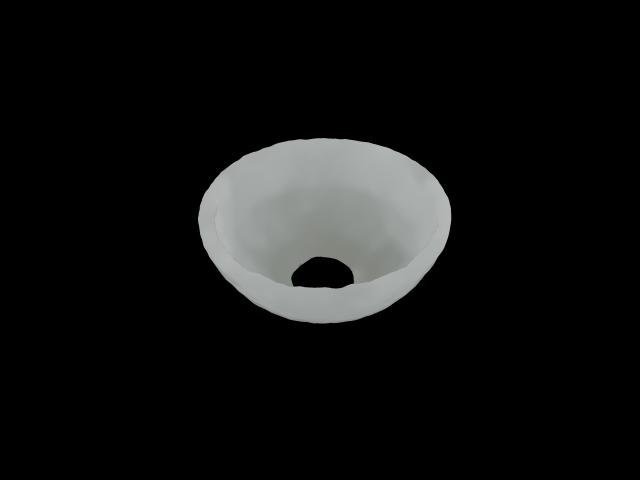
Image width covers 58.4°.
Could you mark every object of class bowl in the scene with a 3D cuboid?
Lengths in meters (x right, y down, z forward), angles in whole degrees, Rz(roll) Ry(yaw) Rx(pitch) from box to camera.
[{"bbox_3d":[0.004,0.001,0.400,0.167,0.075,0.167,0,42,0],"label":"bowl"}]
